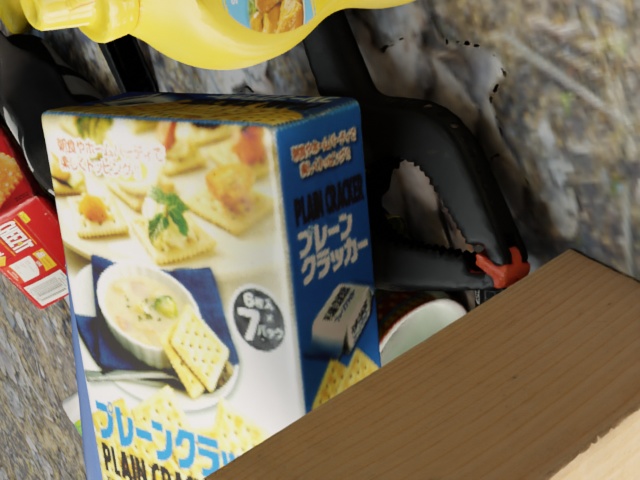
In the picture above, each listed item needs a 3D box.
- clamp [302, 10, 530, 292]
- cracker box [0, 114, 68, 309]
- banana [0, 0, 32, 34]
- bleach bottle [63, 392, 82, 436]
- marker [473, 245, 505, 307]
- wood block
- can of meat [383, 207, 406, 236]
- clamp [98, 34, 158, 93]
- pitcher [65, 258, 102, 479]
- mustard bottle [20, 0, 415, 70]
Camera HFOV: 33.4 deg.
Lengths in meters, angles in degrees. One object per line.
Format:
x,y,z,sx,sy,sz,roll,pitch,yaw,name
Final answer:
0.011,-0.032,0.535,0.210,0.036,0.165,44,116,25,clamp
-0.278,-0.066,0.906,0.214,0.072,0.164,58,174,24,cracker box
-0.254,-0.240,0.833,0.070,0.037,0.198,31,138,41,banana
-0.166,0.252,1.073,0.251,0.068,0.103,59,152,1,bleach bottle
0.089,0.046,0.547,0.020,0.020,0.121,30,137,44,marker
0.067,0.097,0.435,0.091,0.205,0.090,32,139,41,wood block
-0.004,0.001,0.619,0.084,0.057,0.102,47,146,29,can of meat
-0.149,-0.163,0.715,0.171,0.039,0.120,50,146,2,clamp
-0.095,0.090,0.719,0.145,0.149,0.243,-109,15,-59,pitcher
-0.028,-0.120,0.420,0.058,0.191,0.096,-2,112,58,mustard bottle
